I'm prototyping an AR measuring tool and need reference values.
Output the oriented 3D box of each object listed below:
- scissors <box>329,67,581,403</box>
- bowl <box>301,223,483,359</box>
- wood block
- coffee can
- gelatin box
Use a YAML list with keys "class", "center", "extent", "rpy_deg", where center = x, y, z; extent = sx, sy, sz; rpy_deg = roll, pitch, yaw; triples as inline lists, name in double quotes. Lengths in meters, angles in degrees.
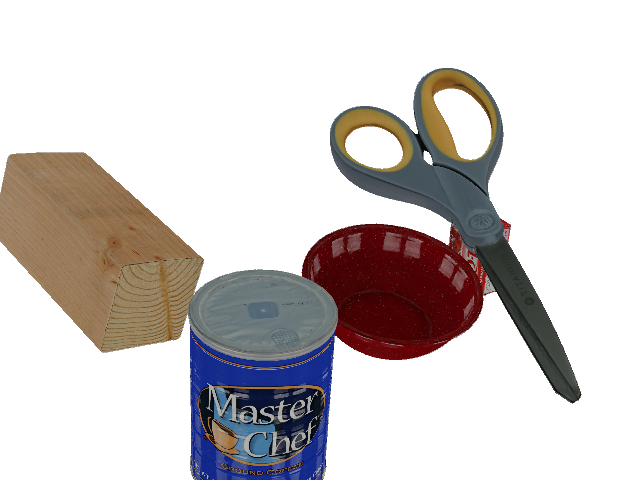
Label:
- class: "scissors"
  center: [0.055, -0.008, 0.498]
  extent: [0.096, 0.201, 0.016]
  rpy_deg: [-6, -40, 4]
- class: "bowl"
  center: [0.061, 0.055, 0.952]
  extent: [0.162, 0.055, 0.162]
  rpy_deg: [6, 39, -5]
- class: "wood block"
  center: [-0.211, 0.004, 0.993]
  extent: [0.090, 0.091, 0.206]
  rpy_deg: [-6, 34, -45]
- class: "coffee can"
  center: [-0.043, 0.106, 0.763]
  extent: [0.103, 0.140, 0.103]
  rpy_deg: [3, 30, -2]
- class: "gelatin box"
  center: [0.181, 0.007, 1.235]
  extent: [0.030, 0.089, 0.073]
  rpy_deg: [-13, 32, -28]
